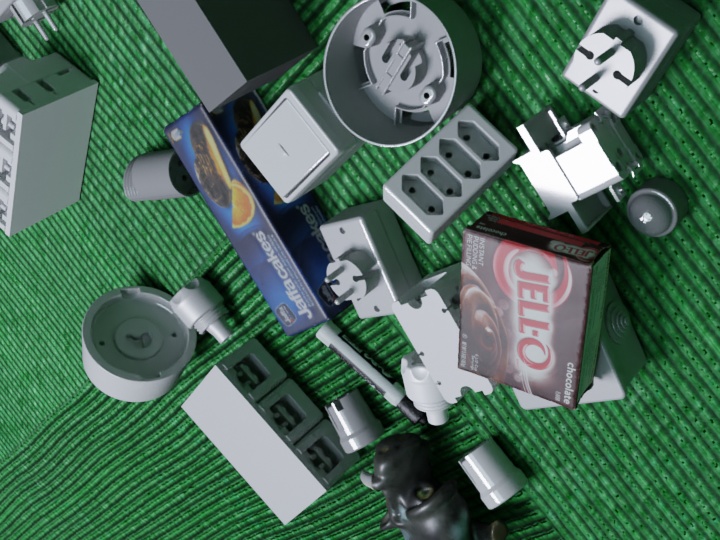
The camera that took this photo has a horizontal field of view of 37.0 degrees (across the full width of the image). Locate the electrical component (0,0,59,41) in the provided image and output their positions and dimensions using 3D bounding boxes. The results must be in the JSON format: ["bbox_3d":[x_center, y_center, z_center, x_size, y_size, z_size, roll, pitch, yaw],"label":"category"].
[{"bbox_3d":[-0.291,-0.238,0.944,0.083,0.047,0.075,-24,101,46],"label":"electrical component"}]

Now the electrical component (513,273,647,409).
[{"bbox_3d":[0.144,0.046,0.760,0.100,0.048,0.099,-14,106,44],"label":"electrical component"}]

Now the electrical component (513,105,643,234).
[{"bbox_3d":[0.143,-0.071,0.694,0.064,0.042,0.081,-28,97,43],"label":"electrical component"}]

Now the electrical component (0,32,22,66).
[{"bbox_3d":[-0.380,-0.190,1.038,0.061,0.061,0.096,50,136,3],"label":"electrical component"}]

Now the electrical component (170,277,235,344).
[{"bbox_3d":[-0.143,0.040,1.000,0.062,0.043,0.043,48,136,3],"label":"electrical component"}]

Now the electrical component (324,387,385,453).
[{"bbox_3d":[-0.006,0.132,0.948,0.040,0.040,0.046,-30,89,46],"label":"electrical component"}]

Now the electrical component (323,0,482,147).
[{"bbox_3d":[0.030,-0.139,0.726,0.099,0.064,0.099,21,126,32],"label":"electrical component"}]

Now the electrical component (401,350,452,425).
[{"bbox_3d":[0.058,0.095,0.868,0.043,0.043,0.062,8,122,37],"label":"electrical component"}]

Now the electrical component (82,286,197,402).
[{"bbox_3d":[-0.217,0.076,1.042,0.108,0.108,0.060,41,141,12],"label":"electrical component"}]

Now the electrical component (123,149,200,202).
[{"bbox_3d":[-0.178,-0.083,0.951,0.081,0.043,0.043,-2,115,41],"label":"electrical component"}]

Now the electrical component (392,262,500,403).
[{"bbox_3d":[0.076,0.045,0.811,0.050,0.056,0.089,-23,100,45],"label":"electrical component"}]

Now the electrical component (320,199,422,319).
[{"bbox_3d":[0.000,0.000,0.832,0.047,0.076,0.083,-11,109,43],"label":"electrical component"}]

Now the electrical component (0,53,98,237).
[{"bbox_3d":[-0.307,-0.118,1.002,0.062,0.089,0.150,38,134,15],"label":"electrical component"}]

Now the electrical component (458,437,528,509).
[{"bbox_3d":[0.107,0.164,0.874,0.046,0.040,0.040,53,137,8],"label":"electrical component"}]

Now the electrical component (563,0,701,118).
[{"bbox_3d":[0.150,-0.125,0.627,0.047,0.077,0.065,40,135,14],"label":"electrical component"}]

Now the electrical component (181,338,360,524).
[{"bbox_3d":[-0.082,0.148,1.004,0.150,0.062,0.089,48,136,5],"label":"electrical component"}]

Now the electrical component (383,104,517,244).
[{"bbox_3d":[0.061,-0.062,0.751,0.047,0.083,0.075,45,174,8],"label":"electrical component"}]

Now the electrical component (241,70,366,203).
[{"bbox_3d":[-0.038,-0.103,0.808,0.061,0.061,0.096,52,136,1],"label":"electrical component"}]
